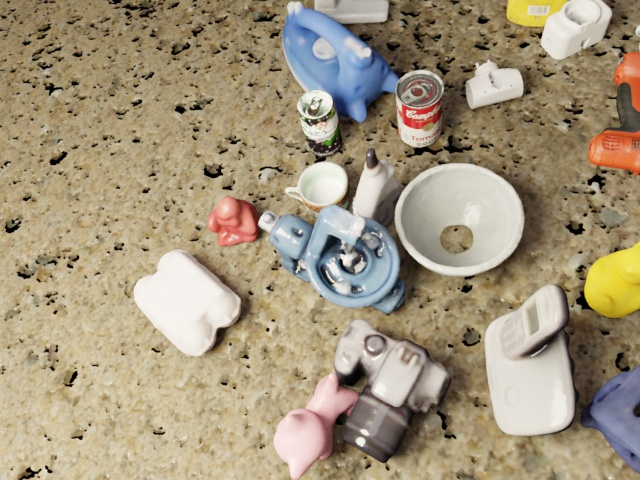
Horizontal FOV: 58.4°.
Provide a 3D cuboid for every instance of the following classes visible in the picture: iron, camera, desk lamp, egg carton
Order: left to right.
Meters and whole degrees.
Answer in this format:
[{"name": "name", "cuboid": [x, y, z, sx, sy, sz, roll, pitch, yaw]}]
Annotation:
[{"name": "egg carton", "cuboid": [-0.186, 0.086, 0.800, 0.150, 0.069, 0.107, 36, 75, 23]}, {"name": "iron", "cuboid": [0.008, -0.308, 0.912, 0.119, 0.142, 0.257, -42, 65, -10]}, {"name": "desk lamp", "cuboid": [0.010, -0.474, 0.949, 0.203, 0.214, 0.118, 1, 65, 10]}, {"name": "camera", "cuboid": [0.070, 0.184, 0.693, 0.143, 0.101, 0.137, 26, 72, 20]}]

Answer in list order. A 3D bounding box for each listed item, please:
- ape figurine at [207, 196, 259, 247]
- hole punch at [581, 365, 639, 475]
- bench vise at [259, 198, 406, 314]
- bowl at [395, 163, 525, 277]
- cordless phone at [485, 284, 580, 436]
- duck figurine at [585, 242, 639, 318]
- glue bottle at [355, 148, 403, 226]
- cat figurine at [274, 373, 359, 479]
[{"name": "ape figurine", "cuboid": [-0.127, -0.033, 0.833, 0.077, 0.092, 0.076, 31, 74, 21]}, {"name": "hole punch", "cuboid": [0.367, 0.196, 0.642, 0.109, 0.091, 0.101, -36, 64, -8]}, {"name": "bench vise", "cuboid": [0.004, 0.013, 0.718, 0.207, 0.220, 0.121, 8, 67, 14]}, {"name": "bowl", "cuboid": [0.187, -0.017, 0.782, 0.167, 0.075, 0.167, -4, 65, 8]}, {"name": "cordless phone", "cuboid": [0.243, 0.136, 0.639, 0.094, 0.185, 0.147, -6, 64, 7]}, {"name": "duck figurine", "cuboid": [0.382, 0.044, 0.714, 0.077, 0.086, 0.105, 39, 77, 23]}, {"name": "glue bottle", "cuboid": [0.076, -0.072, 0.772, 0.037, 0.173, 0.078, 39, 77, 23]}, {"name": "cat figurine", "cuboid": [-0.009, 0.216, 0.681, 0.067, 0.118, 0.128, 27, 72, 20]}]
